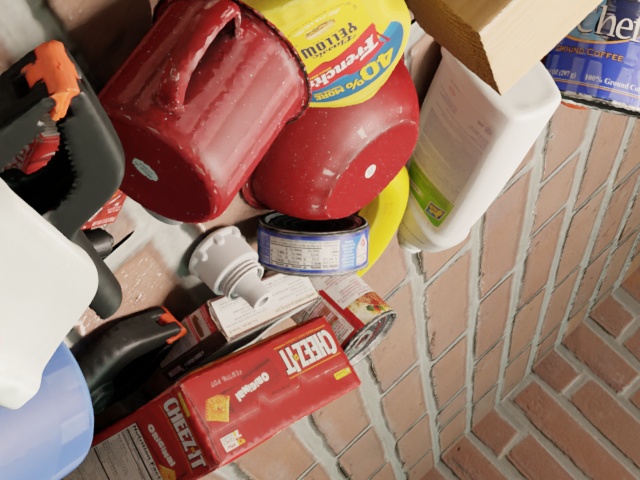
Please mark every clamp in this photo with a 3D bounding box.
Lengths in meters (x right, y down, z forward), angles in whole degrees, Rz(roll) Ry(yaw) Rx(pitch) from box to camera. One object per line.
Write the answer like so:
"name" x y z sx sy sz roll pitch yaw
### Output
"clamp" -0.170 0.104 0.755 0.171 0.039 0.120 -44 166 -15
"clamp" -0.154 -0.007 0.489 0.164 0.036 0.210 -12 152 -28

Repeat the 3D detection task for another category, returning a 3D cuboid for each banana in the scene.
"banana" 0.040 -0.017 0.945 0.069 0.037 0.198 -15 148 -22

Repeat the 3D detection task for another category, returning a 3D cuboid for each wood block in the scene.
"wood block" 0.155 -0.207 0.690 0.206 0.090 0.090 -44 153 1

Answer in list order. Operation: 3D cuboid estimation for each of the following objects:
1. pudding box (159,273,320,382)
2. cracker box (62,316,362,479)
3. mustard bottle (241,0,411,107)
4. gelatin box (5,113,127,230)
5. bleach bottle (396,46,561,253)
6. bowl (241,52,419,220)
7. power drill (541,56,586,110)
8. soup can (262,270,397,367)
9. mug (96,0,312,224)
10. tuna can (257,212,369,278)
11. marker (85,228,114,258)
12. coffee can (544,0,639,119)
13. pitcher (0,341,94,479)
"pudding box" -0.067 0.064 0.845 0.113 0.039 0.090 -25 171 -48
"cracker box" -0.098 0.145 0.834 0.214 0.072 0.163 -34 172 41
"mustard bottle" 0.003 -0.122 0.618 0.096 0.058 0.191 -30 163 7
"gelatin box" -0.133 -0.037 0.561 0.089 0.030 0.073 -17 146 -53
"bleach bottle" 0.112 -0.069 0.914 0.068 0.103 0.251 -24 159 -27
"bowl" 0.020 -0.067 0.772 0.162 0.055 0.162 -38 159 -18
"power drill" 0.195 -0.133 0.985 0.187 0.057 0.185 -29 154 -39
"soup can" 0.006 0.051 0.905 0.068 0.102 0.068 -39 159 -18
"mug" -0.061 -0.067 0.514 0.081 0.093 0.117 -59 178 -28
"tuna can" -0.005 0.001 0.807 0.085 0.086 0.034 -17 113 -53
"marker" -0.167 0.015 0.612 0.120 0.020 0.020 -22 150 -48
"coffee can" 0.240 -0.175 0.851 0.102 0.103 0.140 0 105 -63
"pitcher" -0.244 0.125 0.543 0.242 0.149 0.145 -28 139 -47
